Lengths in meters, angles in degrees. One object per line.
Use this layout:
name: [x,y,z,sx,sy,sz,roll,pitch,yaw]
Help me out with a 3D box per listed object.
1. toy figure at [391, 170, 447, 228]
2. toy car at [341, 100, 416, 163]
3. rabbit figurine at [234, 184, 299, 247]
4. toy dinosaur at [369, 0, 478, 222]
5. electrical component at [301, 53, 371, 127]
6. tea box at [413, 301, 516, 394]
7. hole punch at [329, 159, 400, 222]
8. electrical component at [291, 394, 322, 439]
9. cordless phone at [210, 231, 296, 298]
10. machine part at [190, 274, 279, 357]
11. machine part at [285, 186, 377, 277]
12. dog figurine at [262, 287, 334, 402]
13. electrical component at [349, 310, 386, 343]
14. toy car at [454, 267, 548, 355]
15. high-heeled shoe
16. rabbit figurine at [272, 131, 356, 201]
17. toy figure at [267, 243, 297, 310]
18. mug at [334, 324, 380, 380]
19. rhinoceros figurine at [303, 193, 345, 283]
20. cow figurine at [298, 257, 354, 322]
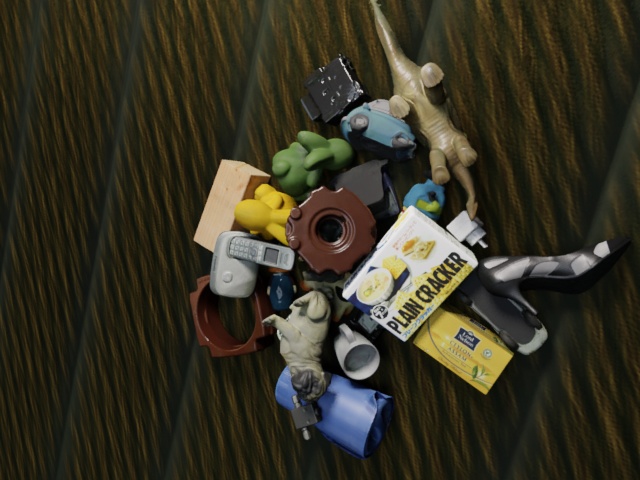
toy figure: [0.201,-0.046,1.074,0.089,0.082,0.180,31,103,20]
toy car: [0.129,-0.230,1.089,0.162,0.109,0.103,22,80,14]
rabbit figurine: [-0.114,-0.044,1.181,0.163,0.173,0.121,30,102,26]
toy dinosaur: [0.191,-0.252,0.994,0.105,0.198,0.471,-24,93,17]
electrical component: [0.027,-0.314,1.158,0.134,0.058,0.115,-35,76,24]
tea box: [0.283,0.207,1.054,0.170,0.068,0.098,33,108,22]
hole punch: [0.100,-0.094,1.129,0.142,0.092,0.116,-22,56,29]
electrical component: [-0.026,0.361,1.109,0.063,0.021,0.094,-26,73,29]
cordless phone: [-0.140,0.062,1.158,0.184,0.088,0.146,12,96,21]
machine part: [-0.202,0.171,1.286,0.202,0.087,0.201,-14,86,28]
machine part: [0.022,-0.017,1.035,0.179,0.056,0.179,0,86,-1]
dog figurine: [-0.009,0.211,1.095,0.172,0.121,0.190,-33,83,2]
electrical component: [0.125,0.150,1.140,0.075,0.047,0.119,39,109,18]
toy car: [0.340,0.130,1.027,0.202,0.056,0.073,46,105,20]
high-heeled shoe: [0.415,0.034,0.971,0.249,0.086,0.145,-33,54,-4]
rabbit figurine: [-0.012,-0.176,1.148,0.170,0.159,0.121,-20,74,11]
toy figure: [-0.091,0.084,1.238,0.058,0.064,0.154,-3,89,57]
mug: [0.064,0.226,1.135,0.081,0.107,0.109,-31,108,-9]
rhinoceros figurine: [-0.002,-0.003,1.093,0.112,0.073,0.190,-14,85,8]
cow figurine: [0.017,0.065,1.170,0.195,0.085,0.127,47,117,19]
